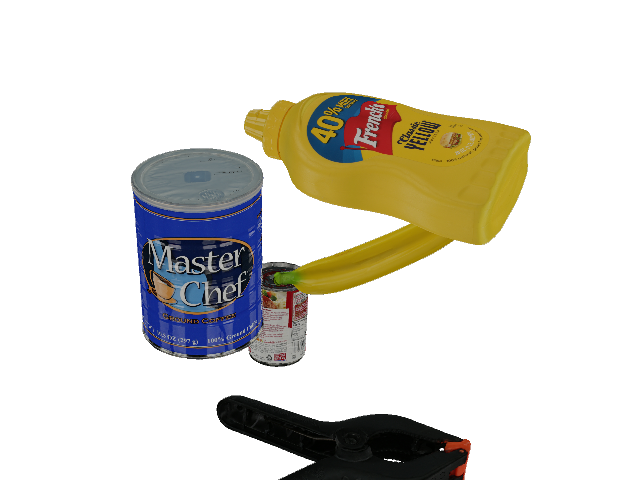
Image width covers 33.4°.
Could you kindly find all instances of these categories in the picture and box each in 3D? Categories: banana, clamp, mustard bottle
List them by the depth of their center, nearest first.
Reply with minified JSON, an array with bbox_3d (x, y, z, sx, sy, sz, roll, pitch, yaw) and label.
[{"bbox_3d":[0.013,0.148,0.686,0.171,0.039,0.120,4,34,0],"label":"clamp"},{"bbox_3d":[0.036,-0.058,0.714,0.192,0.058,0.096,16,45,21],"label":"mustard bottle"},{"bbox_3d":[0.057,0.013,0.992,0.198,0.037,0.069,-22,-6,9],"label":"banana"}]

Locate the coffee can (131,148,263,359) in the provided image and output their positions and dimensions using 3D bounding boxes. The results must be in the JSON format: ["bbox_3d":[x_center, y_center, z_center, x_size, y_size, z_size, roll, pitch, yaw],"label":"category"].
[{"bbox_3d":[-0.097,0.010,0.864,0.103,0.140,0.103,1,29,-1],"label":"coffee can"}]

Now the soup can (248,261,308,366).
[{"bbox_3d":[-0.048,0.085,1.222,0.068,0.102,0.068,2,25,-1],"label":"soup can"}]
